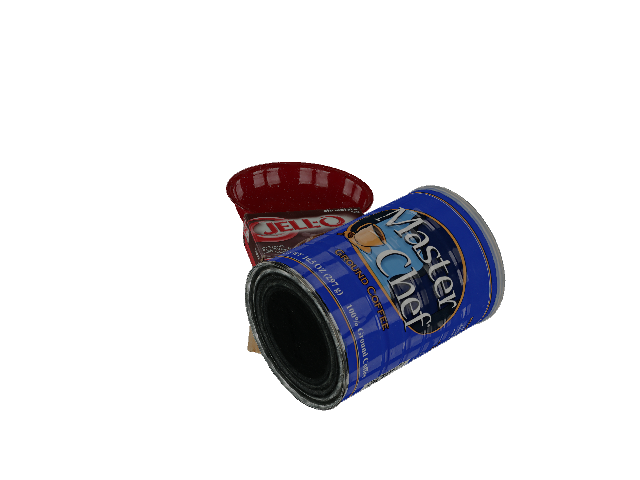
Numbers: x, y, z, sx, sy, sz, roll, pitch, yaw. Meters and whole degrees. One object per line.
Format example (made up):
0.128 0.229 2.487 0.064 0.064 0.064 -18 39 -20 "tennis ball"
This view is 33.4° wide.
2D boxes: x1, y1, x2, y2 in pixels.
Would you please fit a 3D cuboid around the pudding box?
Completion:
-0.007 0.006 0.951 0.113 0.039 0.090 -2 27 -14 "pudding box"

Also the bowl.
-0.024 -0.031 1.172 0.162 0.055 0.162 4 27 -2 "bowl"

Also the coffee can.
0.036 0.035 0.703 0.140 0.103 0.103 -25 14 -31 "coffee can"

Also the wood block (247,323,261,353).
-0.038 0.049 1.456 0.090 0.206 0.090 11 22 10 "wood block"
